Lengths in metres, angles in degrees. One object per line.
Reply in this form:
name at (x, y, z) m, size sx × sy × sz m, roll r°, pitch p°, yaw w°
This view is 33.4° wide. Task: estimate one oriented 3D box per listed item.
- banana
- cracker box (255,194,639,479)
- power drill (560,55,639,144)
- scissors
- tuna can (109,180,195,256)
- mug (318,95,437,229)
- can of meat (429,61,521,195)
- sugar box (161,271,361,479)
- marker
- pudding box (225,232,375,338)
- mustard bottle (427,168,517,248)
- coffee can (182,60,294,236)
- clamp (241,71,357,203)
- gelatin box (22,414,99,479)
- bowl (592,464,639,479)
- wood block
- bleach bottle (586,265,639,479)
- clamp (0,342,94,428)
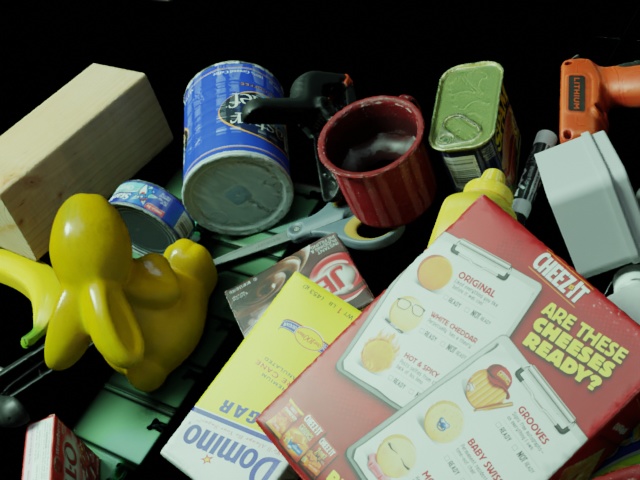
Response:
banana at (-0.292, 0.044, 1.051) m, size 0.069 × 0.037 × 0.198 m, roll -13°, pitch 27°, yaw -31°
cracker box at (0.091, 0.104, 0.679) m, size 0.213 × 0.072 × 0.164 m, roll -45°, pitch 60°, yaw 0°
power drill at (0.294, -0.104, 0.874) m, size 0.188 × 0.057 × 0.184 m, roll -7°, pitch 48°, yaw 20°
scissors at (-0.006, 0.001, 0.966) m, size 0.202 × 0.016 × 0.096 m, roll -31°, pitch 44°, yaw 0°
tuna can at (-0.162, -0.018, 1.015) m, size 0.086 × 0.086 × 0.033 m, roll 6°, pitch 53°, yaw 32°
mug at (0.059, -0.073, 0.927) m, size 0.093 × 0.081 × 0.117 m, roll 10°, pitch 57°, yaw 29°
can of meat at (0.137, -0.088, 0.920) m, size 0.058 × 0.084 × 0.102 m, roll -5°, pitch 49°, yaw 24°
sugar box at (-0.032, 0.121, 0.819) m, size 0.093 × 0.048 × 0.176 m, roll 31°, pitch 75°, yaw 24°
marker at (0.177, -0.044, 0.907) m, size 0.020 × 0.020 × 0.121 m, roll 5°, pitch 54°, yaw 31°
pudding box at (-0.014, 0.056, 0.903) m, size 0.113 × 0.039 × 0.090 m, roll -30°, pitch 45°, yaw 1°
mustard bottle at (0.113, 0.021, 0.826) m, size 0.058 × 0.096 × 0.191 m, roll 2°, pitch 52°, yaw 30°
coffee can at (-0.080, -0.089, 1.023) m, size 0.103 × 0.102 × 0.140 m, roll -18°, pitch 45°, yaw 12°
clamp at (0.003, -0.106, 1.009) m, size 0.039 × 0.120 × 0.171 m, roll -32°, pitch 7°, yaw 36°
gelatin box at (-0.206, 0.197, 0.853) m, size 0.030 × 0.073 × 0.089 m, roll -20°, pitch 44°, yaw 10°
bowl at (0.192, 0.179, 0.551) m, size 0.162 × 0.055 × 0.162 m, roll -12°, pitch 17°, yaw 4°
wood block at (-0.261, -0.085, 1.100) m, size 0.091 × 0.090 × 0.205 m, roll 17°, pitch 51°, yaw 37°
bleach bottle at (0.210, 0.121, 0.712) m, size 0.103 × 0.068 × 0.250 m, roll -9°, pitch 46°, yaw 19°
clamp at (-0.299, 0.141, 0.959) m, size 0.210 × 0.036 × 0.164 m, roll -23°, pitch 14°, yaw 27°
